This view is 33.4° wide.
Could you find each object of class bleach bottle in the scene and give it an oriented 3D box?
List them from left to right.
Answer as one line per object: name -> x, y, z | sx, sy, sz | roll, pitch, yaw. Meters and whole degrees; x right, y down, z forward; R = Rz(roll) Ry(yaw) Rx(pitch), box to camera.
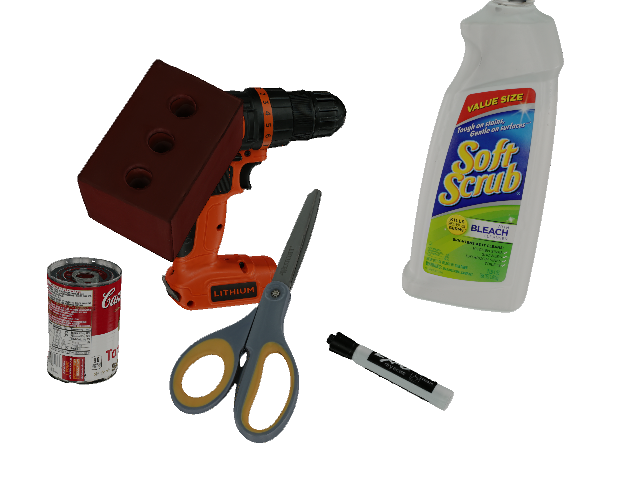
bleach bottle -> 0.123, -0.074, 0.803 | 0.103, 0.251, 0.068 | 10, 24, 15

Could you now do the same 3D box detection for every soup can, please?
soup can -> -0.221, 0.075, 0.996 | 0.068, 0.102, 0.068 | 5, 18, -2

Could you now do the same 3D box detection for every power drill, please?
power drill -> -0.067, -0.039, 0.922 | 0.184, 0.188, 0.057 | -5, 20, -18

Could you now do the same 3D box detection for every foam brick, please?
foam brick -> -0.079, -0.040, 0.542 | 0.053, 0.078, 0.051 | 26, -21, 5

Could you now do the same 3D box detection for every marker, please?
marker -> 0.059, 0.113, 0.934 | 0.121, 0.020, 0.020 | 26, 9, 18

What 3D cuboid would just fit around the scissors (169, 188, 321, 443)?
scissors -> -0.050, 0.046, 0.743 | 0.096, 0.201, 0.016 | -1, -35, 6
